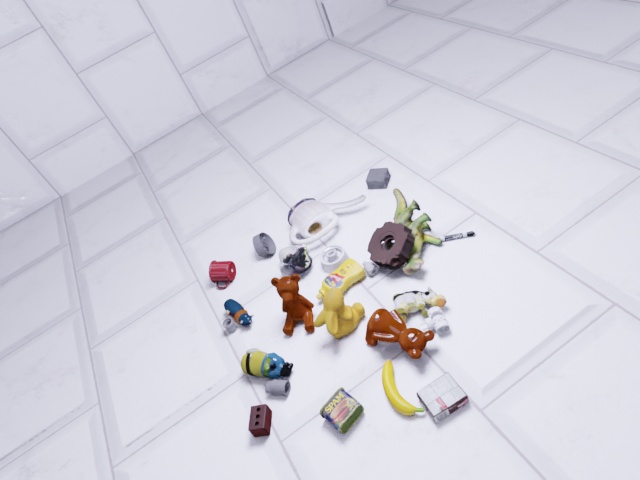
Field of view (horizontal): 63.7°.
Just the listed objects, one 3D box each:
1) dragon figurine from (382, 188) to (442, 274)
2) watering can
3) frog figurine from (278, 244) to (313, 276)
[{"bbox_3d":[0.286,-0.021,1.887,0.243,0.120,0.418,-34,39,1],"label":"dragon figurine"},{"bbox_3d":[0.006,-0.106,2.105,0.350,0.102,0.227,-37,41,-13],"label":"watering can"},{"bbox_3d":[-0.104,0.083,1.985,0.139,0.122,0.158,-56,12,-20],"label":"frog figurine"}]
